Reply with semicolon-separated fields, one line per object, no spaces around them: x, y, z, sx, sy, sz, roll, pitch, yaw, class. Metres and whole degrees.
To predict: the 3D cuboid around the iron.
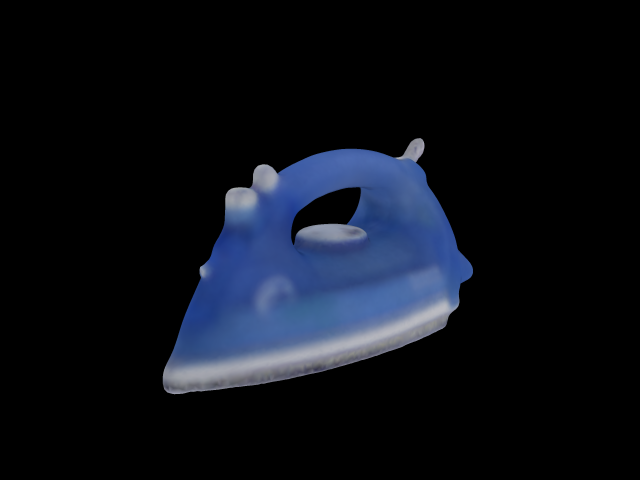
0.004;0.001;0.400;0.118;0.141;0.259;10;15;42;iron
